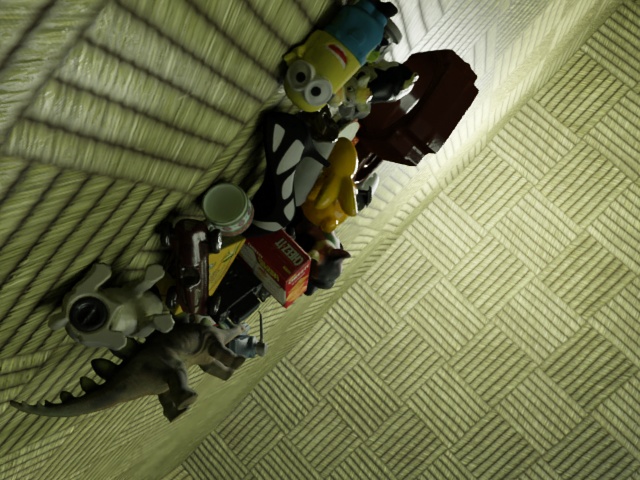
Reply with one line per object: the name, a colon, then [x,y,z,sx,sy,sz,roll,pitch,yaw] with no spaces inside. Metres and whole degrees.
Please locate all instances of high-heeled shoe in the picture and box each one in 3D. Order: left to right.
high-heeled shoe: [-0.095,-0.094,0.861,0.145,0.086,0.249,28,123,-37]

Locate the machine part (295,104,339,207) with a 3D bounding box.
machine part: [-0.031,-0.137,0.928,0.079,0.079,0.243,-35,163,-39]

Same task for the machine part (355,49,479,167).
machine part: [0.168,-0.240,0.967,0.201,0.087,0.201,-57,-153,0]

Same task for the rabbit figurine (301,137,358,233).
rabbit figurine: [0.020,-0.109,1.022,0.162,0.122,0.173,-89,-164,-49]

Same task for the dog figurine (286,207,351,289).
dog figurine: [-0.002,-0.003,1.104,0.108,0.191,0.219,0,-174,-12]

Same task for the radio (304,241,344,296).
radio: [-0.026,0.046,1.412,0.073,0.131,0.229,-36,165,-29]

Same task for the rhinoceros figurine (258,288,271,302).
rhinoceros figurine: [-0.134,0.090,1.286,0.190,0.112,0.073,-54,143,-36]

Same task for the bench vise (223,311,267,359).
bench vise: [-0.221,0.234,1.302,0.224,0.128,0.240,-9,-178,10]

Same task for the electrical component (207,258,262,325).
electrical component: [-0.183,0.100,1.069,0.115,0.134,0.058,-40,168,-29]

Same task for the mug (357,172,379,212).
mug: [0.108,-0.144,1.379,0.107,0.081,0.109,-50,167,-40]

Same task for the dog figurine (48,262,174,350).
dog figurine: [-0.314,0.113,0.813,0.172,0.121,0.190,3,164,-26]

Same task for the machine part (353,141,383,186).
machine part: [0.107,-0.198,1.227,0.179,0.056,0.179,-43,168,-11]

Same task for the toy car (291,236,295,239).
toy car: [-0.016,-0.042,1.286,0.202,0.073,0.056,-34,164,-41]

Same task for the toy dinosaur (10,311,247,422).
toy dinosaur: [-0.292,0.225,0.969,0.105,0.199,0.471,-51,166,30]

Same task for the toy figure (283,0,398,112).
toy figure: [0.026,-0.252,0.734,0.180,0.082,0.089,-49,165,4]

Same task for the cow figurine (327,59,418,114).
cow figurine: [0.085,-0.246,0.873,0.167,0.098,0.068,-36,137,-41]

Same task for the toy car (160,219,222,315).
toy car: [-0.202,0.053,0.847,0.053,0.089,0.202,-88,-173,-52]

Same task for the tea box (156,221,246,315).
tea box: [-0.213,0.044,0.946,0.098,0.068,0.169,-29,161,-51]

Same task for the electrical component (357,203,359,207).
electrical component: [0.051,-0.102,1.278,0.045,0.102,0.078,-41,-168,2]

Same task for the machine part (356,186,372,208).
machine part: [0.050,-0.104,1.207,0.084,0.139,0.039,112,-16,-66]
